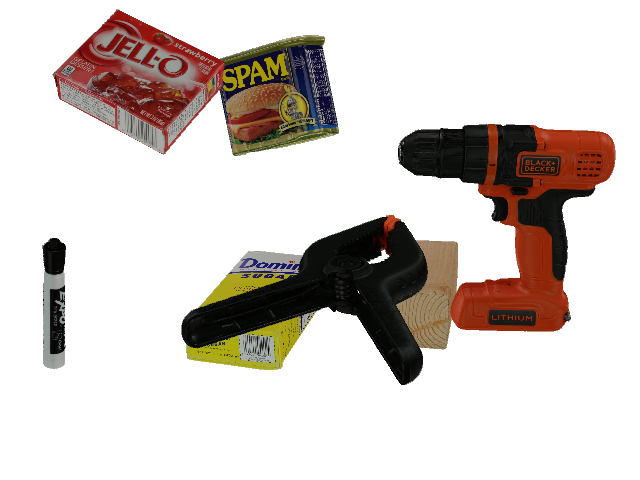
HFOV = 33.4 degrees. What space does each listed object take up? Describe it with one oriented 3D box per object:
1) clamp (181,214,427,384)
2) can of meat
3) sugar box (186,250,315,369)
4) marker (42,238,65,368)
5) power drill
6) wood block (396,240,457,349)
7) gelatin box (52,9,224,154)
[{"bbox_3d":[0.008,0.033,0.752,0.165,0.036,0.209,5,25,16],"label":"clamp"},{"bbox_3d":[-0.038,-0.123,0.922,0.102,0.084,0.057,-10,3,32],"label":"can of meat"},{"bbox_3d":[-0.057,0.063,1.045,0.093,0.048,0.176,6,26,14],"label":"sugar box"},{"bbox_3d":[-0.225,0.053,0.899,0.020,0.121,0.020,6,27,-3],"label":"marker"},{"bbox_3d":[0.158,-0.012,0.942,0.184,0.188,0.057,2,26,3],"label":"power drill"},{"bbox_3d":[0.159,0.078,1.635,0.091,0.090,0.206,3,22,10],"label":"wood block"},{"bbox_3d":[-0.121,-0.108,0.715,0.089,0.073,0.030,28,-33,11],"label":"gelatin box"}]
